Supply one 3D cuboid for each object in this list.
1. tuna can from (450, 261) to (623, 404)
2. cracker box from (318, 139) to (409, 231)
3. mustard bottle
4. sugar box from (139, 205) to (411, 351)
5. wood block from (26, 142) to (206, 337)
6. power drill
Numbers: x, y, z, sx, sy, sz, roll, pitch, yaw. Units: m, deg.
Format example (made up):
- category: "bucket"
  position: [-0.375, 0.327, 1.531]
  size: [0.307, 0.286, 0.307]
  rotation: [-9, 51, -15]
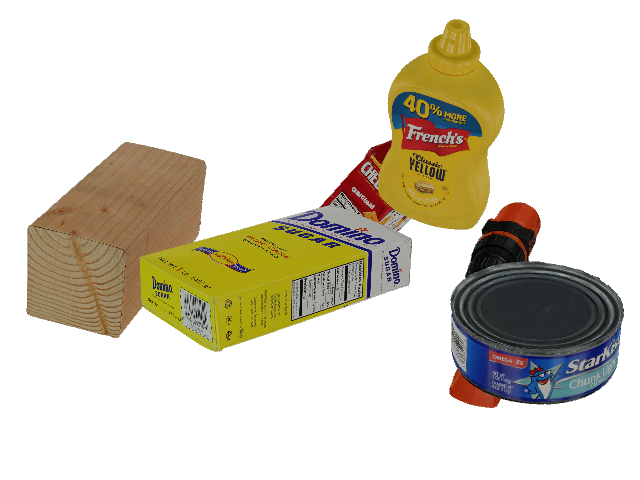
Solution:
- category: "tuna can"
  position: [0.109, 0.046, 0.545]
  size: [0.086, 0.034, 0.086]
  rotation: [-3, 28, 1]
- category: "cracker box"
  position: [0.055, -0.035, 1.257]
  size: [0.214, 0.072, 0.163]
  rotation: [-48, -11, 35]
- category: "mustard bottle"
  position: [0.102, -0.099, 0.889]
  size: [0.096, 0.192, 0.058]
  rotation: [23, 48, 18]
- category: "sugar box"
  position: [-0.029, 0.021, 0.758]
  size: [0.175, 0.048, 0.093]
  rotation: [-20, 30, -36]
- category: "wood block"
  position: [-0.184, -0.008, 0.992]
  size: [0.090, 0.091, 0.206]
  rotation: [14, 28, 8]
- category: "power drill"
  position: [0.174, 0.071, 1.076]
  size: [0.057, 0.188, 0.184]
  rotation: [16, 28, 18]
